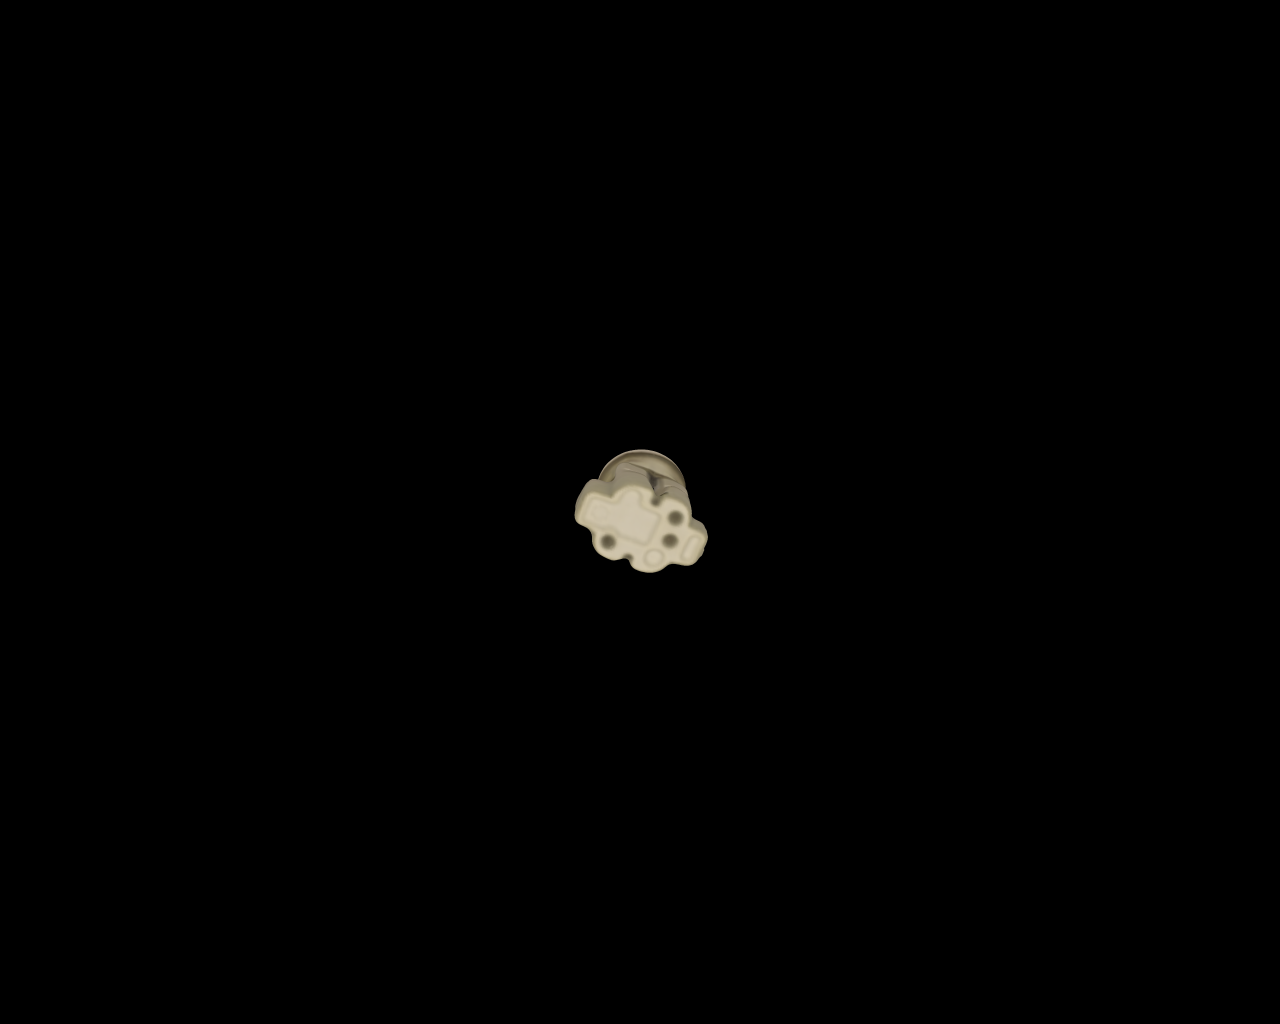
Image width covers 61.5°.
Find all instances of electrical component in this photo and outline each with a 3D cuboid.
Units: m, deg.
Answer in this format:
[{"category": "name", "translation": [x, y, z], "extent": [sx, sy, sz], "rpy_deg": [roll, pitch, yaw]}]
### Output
[{"category": "electrical component", "translation": [0.001, -0.003, 0.650], "extent": [0.078, 0.058, 0.057], "rpy_deg": [21, 25, -10]}]
